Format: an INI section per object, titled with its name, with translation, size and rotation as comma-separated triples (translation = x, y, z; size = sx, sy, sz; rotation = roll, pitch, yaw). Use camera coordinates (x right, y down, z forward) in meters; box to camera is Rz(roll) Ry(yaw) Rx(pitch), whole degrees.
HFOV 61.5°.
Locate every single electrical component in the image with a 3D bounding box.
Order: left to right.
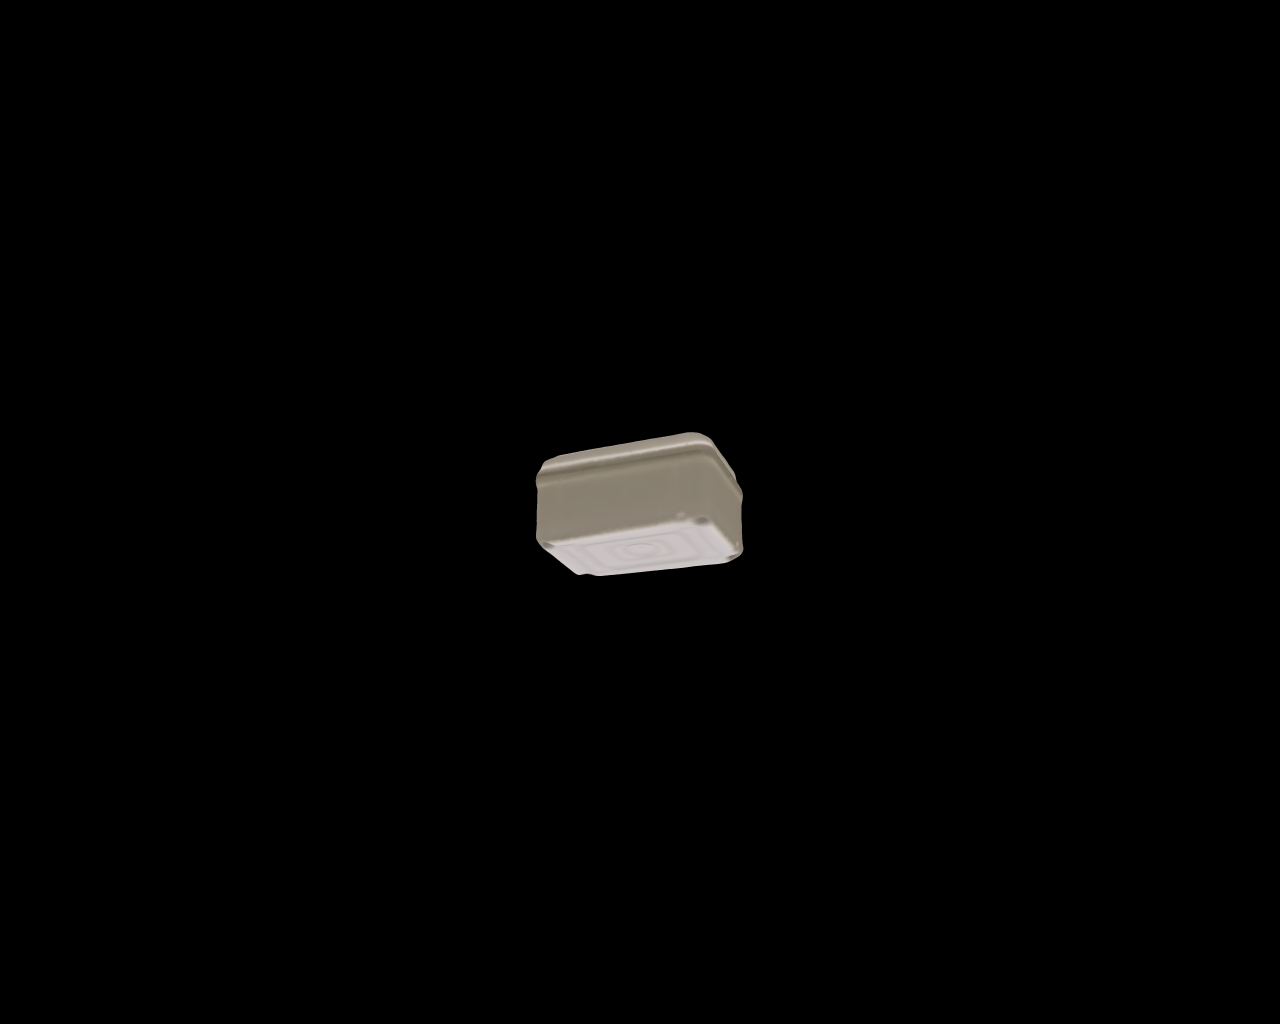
[electrical component]
translation = 0.001, -0.003, 0.650
size = 0.113, 0.057, 0.078
rotation = -8, -23, 18
